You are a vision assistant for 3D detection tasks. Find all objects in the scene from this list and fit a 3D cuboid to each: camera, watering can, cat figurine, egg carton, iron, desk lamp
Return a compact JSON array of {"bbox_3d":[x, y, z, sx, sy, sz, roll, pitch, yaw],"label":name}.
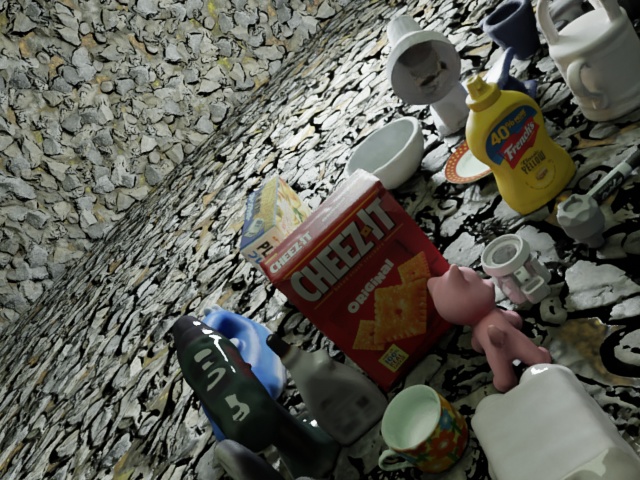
[{"bbox_3d":[0.422,-0.340,0.891,0.136,0.101,0.143,-32,28,24],"label":"camera"},{"bbox_3d":[0.358,-0.266,0.758,0.100,0.194,0.173,-25,31,34],"label":"watering can"},{"bbox_3d":[0.165,0.077,0.597,0.067,0.118,0.127,-39,25,8],"label":"cat figurine"},{"bbox_3d":[0.190,0.174,0.467,0.107,0.069,0.150,-38,25,10],"label":"egg carton"},{"bbox_3d":[-0.140,0.170,0.875,0.118,0.142,0.258,-38,26,12],"label":"iron"},{"bbox_3d":[0.196,-0.291,1.014,0.117,0.214,0.203,-33,27,20],"label":"desk lamp"}]

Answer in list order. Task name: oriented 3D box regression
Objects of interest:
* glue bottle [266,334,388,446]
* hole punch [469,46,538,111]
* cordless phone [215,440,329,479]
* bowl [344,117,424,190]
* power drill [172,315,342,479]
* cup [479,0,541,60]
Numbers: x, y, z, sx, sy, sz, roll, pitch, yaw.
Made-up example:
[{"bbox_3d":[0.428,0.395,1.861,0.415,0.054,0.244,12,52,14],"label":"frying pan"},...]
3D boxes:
[{"bbox_3d":[0.000,0.159,0.646,0.078,0.173,0.037,-42,25,4],"label":"glue bottle"},{"bbox_3d":[0.292,-0.248,0.949,0.100,0.091,0.109,-18,35,42],"label":"hole punch"},{"bbox_3d":[-0.012,0.252,0.505,0.147,0.185,0.094,-3,46,54],"label":"cordless phone"},{"bbox_3d":[0.129,-0.143,1.045,0.167,0.075,0.167,-34,27,20],"label":"bowl"},{"bbox_3d":[-0.078,0.190,0.671,0.076,0.209,0.229,-47,25,-8],"label":"power drill"},{"bbox_3d":[0.355,-0.383,1.063,0.092,0.095,0.117,-49,26,-12],"label":"cup"}]
